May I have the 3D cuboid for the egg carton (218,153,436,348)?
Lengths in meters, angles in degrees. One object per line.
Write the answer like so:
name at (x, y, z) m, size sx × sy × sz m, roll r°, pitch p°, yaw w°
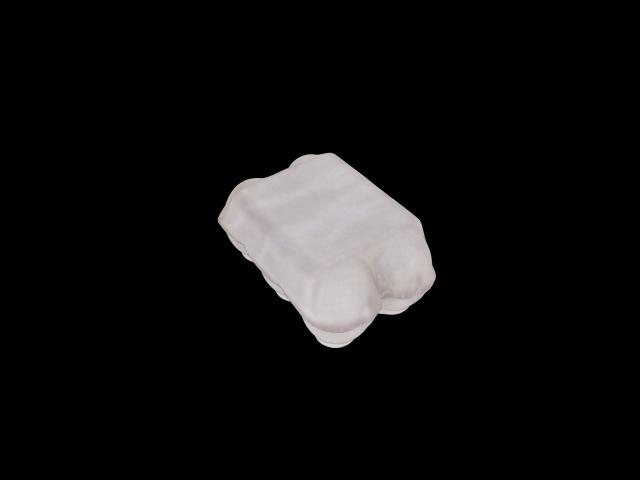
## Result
egg carton at (0.004, 0.001, 0.400) m, size 0.107 × 0.069 × 0.150 m, roll -27°, pitch 49°, yaw -26°
